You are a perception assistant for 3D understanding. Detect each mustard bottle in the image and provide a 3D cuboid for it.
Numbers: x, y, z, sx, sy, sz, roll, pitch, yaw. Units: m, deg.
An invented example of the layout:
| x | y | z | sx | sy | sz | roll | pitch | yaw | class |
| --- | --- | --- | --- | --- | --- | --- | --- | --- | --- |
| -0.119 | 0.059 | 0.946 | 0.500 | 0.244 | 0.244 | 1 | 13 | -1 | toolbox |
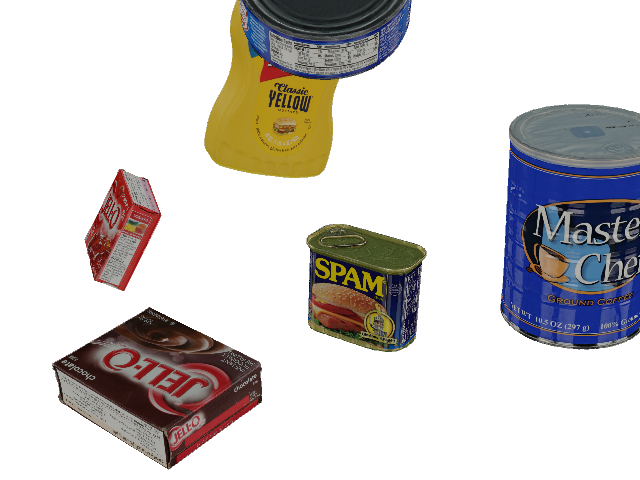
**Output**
| x | y | z | sx | sy | sz | roll | pitch | yaw | class |
| --- | --- | --- | --- | --- | --- | --- | --- | --- | --- |
| -0.022 | -0.144 | 0.798 | 0.096 | 0.192 | 0.058 | 6 | 23 | -22 | mustard bottle |

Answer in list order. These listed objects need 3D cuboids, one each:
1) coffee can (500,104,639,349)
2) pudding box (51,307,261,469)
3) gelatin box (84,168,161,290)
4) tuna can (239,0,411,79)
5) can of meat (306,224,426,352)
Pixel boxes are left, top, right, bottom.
| x | y | z | sx | sy | sz | roll | pitch | yaw | class |
| --- | --- | --- | --- | --- | --- | --- | --- | --- | --- |
| 0.179 | -0.011 | 0.736 | 0.103 | 0.140 | 0.103 | -2 | 26 | 1 | coffee can |
| -0.109 | 0.096 | 0.718 | 0.114 | 0.039 | 0.089 | 20 | 34 | 35 | pudding box |
| -0.166 | -0.011 | 0.887 | 0.030 | 0.073 | 0.089 | 22 | 15 | -25 | gelatin box |
| 0.002 | -0.120 | 0.519 | 0.086 | 0.086 | 0.034 | 0 | -30 | 1 | tuna can |
| 0.037 | 0.042 | 0.924 | 0.102 | 0.084 | 0.057 | 17 | 29 | 28 | can of meat |
